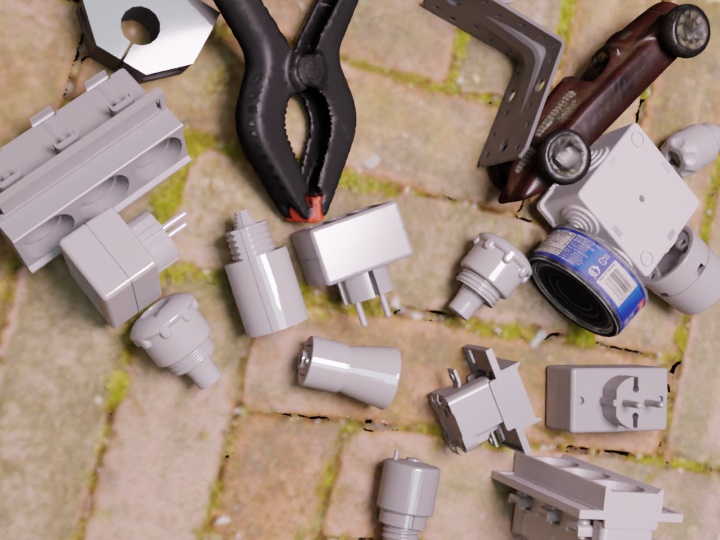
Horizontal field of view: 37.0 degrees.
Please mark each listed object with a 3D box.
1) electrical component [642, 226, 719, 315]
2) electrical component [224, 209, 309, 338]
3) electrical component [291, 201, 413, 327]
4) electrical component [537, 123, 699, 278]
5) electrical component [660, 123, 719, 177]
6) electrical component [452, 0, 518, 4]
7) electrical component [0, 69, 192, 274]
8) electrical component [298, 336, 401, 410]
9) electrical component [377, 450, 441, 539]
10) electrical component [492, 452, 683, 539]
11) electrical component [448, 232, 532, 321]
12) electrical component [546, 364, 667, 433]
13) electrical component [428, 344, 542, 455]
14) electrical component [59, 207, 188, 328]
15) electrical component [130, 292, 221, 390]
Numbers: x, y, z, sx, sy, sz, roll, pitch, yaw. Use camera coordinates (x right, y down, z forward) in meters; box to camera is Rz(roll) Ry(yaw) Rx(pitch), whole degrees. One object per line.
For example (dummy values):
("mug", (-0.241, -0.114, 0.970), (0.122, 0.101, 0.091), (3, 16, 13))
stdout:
("electrical component", (0.248, 0.001, 0.823), (0.047, 0.055, 0.055), (37, 77, -20))
("electrical component", (-0.067, 0.000, 0.713), (0.043, 0.043, 0.081), (-19, 96, -19))
("electrical component", (0.000, 0.000, 0.735), (0.066, 0.047, 0.076), (-20, 96, -19))
("electrical component", (0.194, -0.049, 0.799), (0.099, 0.048, 0.099), (47, 65, -13))
("electrical component", (0.267, -0.099, 0.842), (0.061, 0.035, 0.035), (-29, 99, -21))
("electrical component", (0.084, -0.236, 0.773), (0.099, 0.064, 0.099), (-5, 99, -32))
("electrical component", (-0.173, -0.064, 0.660), (0.121, 0.078, 0.063), (-38, 72, -17))
("electrical component", (-0.010, 0.068, 0.735), (0.065, 0.044, 0.044), (14, 85, -15))
("electrical component", (0.031, 0.166, 0.748), (0.040, 0.040, 0.078), (12, 86, -20))
("electrical component", (0.153, 0.170, 0.750), (0.079, 0.121, 0.063), (7, 89, -20))
("electrical component", (0.089, 0.007, 0.771), (0.048, 0.048, 0.062), (41, 85, -15))
("electrical component", (0.192, 0.095, 0.789), (0.083, 0.076, 0.047), (2, 89, -20))
("electrical component", (0.087, 0.097, 0.770), (0.064, 0.042, 0.081), (-24, 97, -15))
("electrical component", (-0.138, -0.011, 0.669), (0.077, 0.065, 0.047), (-37, 80, -17))
("electrical component", (-0.114, 0.049, 0.695), (0.048, 0.048, 0.062), (-39, 109, -16))
